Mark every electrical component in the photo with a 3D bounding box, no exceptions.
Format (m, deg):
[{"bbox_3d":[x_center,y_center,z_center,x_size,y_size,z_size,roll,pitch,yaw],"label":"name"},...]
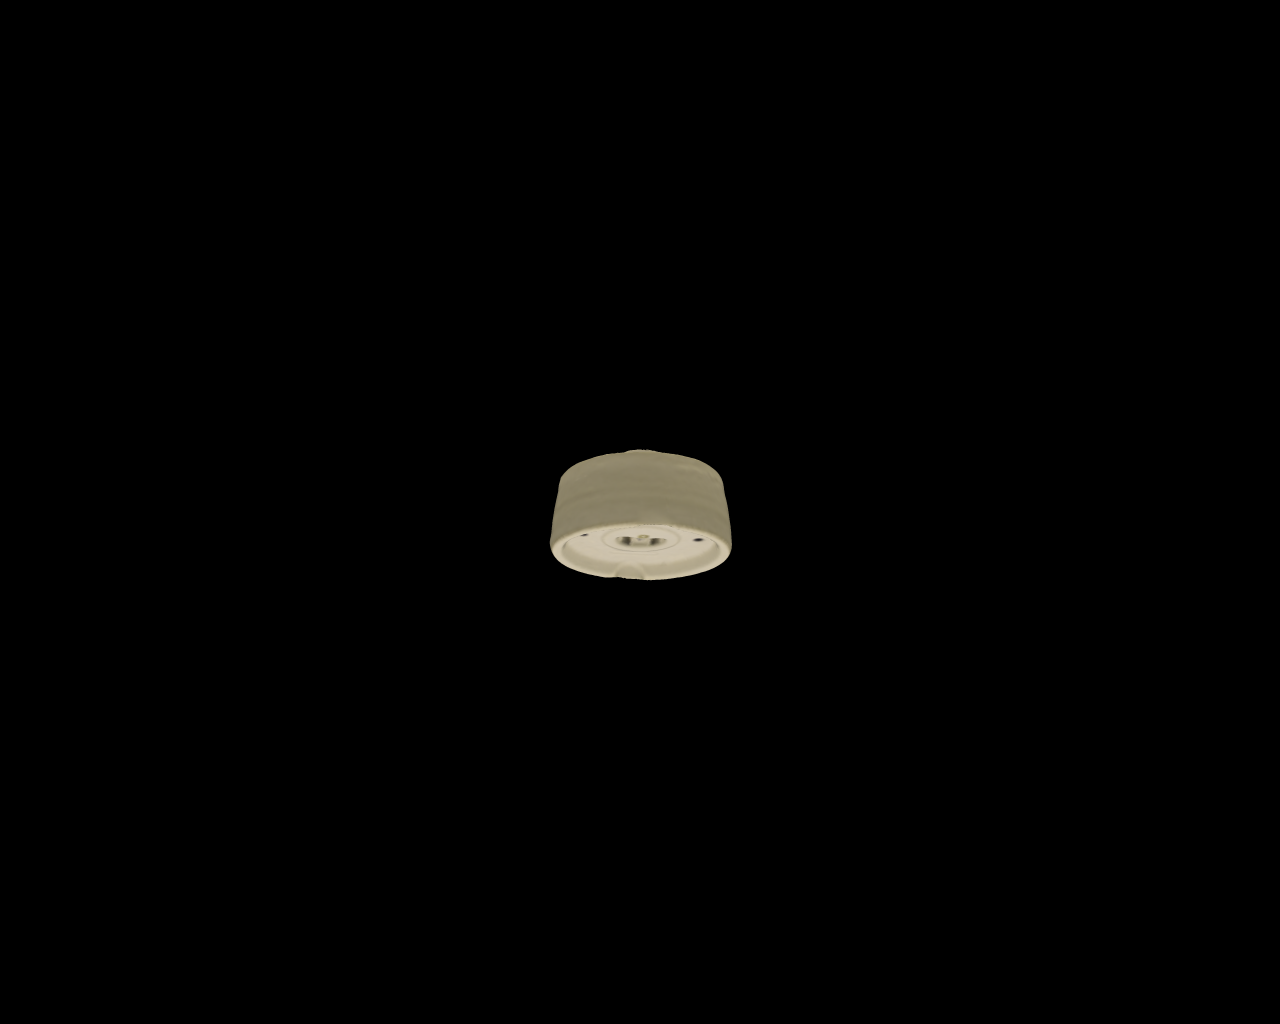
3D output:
[{"bbox_3d":[0.001,-0.003,0.650,0.108,0.060,0.108,0,-20,0],"label":"electrical component"}]
